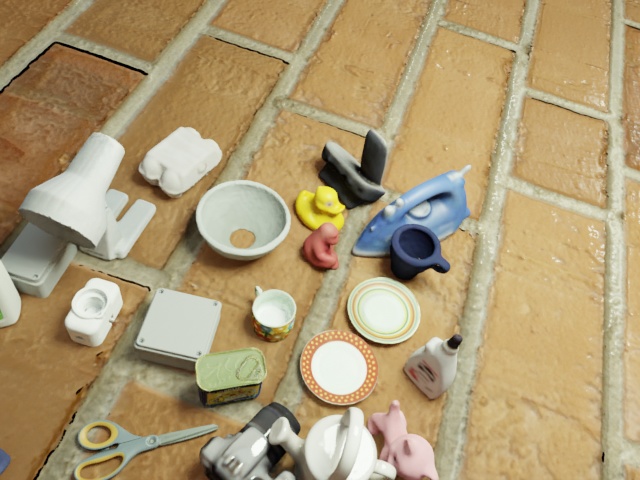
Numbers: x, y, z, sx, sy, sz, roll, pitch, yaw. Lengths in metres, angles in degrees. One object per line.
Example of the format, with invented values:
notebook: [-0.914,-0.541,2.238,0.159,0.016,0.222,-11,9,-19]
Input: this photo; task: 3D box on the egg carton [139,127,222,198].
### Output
egg carton: [-0.266,-0.151,1.105,0.107,0.069,0.150,31,55,11]

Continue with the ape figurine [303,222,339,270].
ape figurine: [0.010,0.004,1.038,0.076,0.092,0.078,20,54,3]

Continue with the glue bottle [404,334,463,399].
glue bottle: [0.186,0.187,0.894,0.037,0.173,0.078,-36,68,-30]

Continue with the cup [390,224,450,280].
cup: [0.176,0.038,1.045,0.117,0.095,0.092,34,56,13]

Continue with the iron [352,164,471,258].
iron: [0.179,-0.059,1.085,0.259,0.141,0.118,-25,63,-25]

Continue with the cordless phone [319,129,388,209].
cordless phone: [0.074,-0.165,1.111,0.094,0.185,0.147,-33,67,-29]

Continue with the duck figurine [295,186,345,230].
duck figurine: [0.004,-0.069,1.092,0.104,0.086,0.078,35,56,13]

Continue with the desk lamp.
desk lamp: [-0.369,-0.057,0.930,0.118,0.213,0.203,20,54,4]

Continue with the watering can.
watering can: [0.018,0.291,0.775,0.173,0.194,0.101,0,55,-11]

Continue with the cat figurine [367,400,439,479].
cat figurine: [0.123,0.299,0.838,0.067,0.118,0.127,-6,57,-15]

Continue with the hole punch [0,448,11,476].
hole punch: [-0.477,0.293,0.739,0.108,0.091,0.101,26,55,8]

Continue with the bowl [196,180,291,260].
bowl: [-0.140,-0.024,1.038,0.167,0.075,0.167,5,55,-7]

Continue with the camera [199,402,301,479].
camera: [-0.078,0.305,0.804,0.143,0.101,0.137,38,57,16]
